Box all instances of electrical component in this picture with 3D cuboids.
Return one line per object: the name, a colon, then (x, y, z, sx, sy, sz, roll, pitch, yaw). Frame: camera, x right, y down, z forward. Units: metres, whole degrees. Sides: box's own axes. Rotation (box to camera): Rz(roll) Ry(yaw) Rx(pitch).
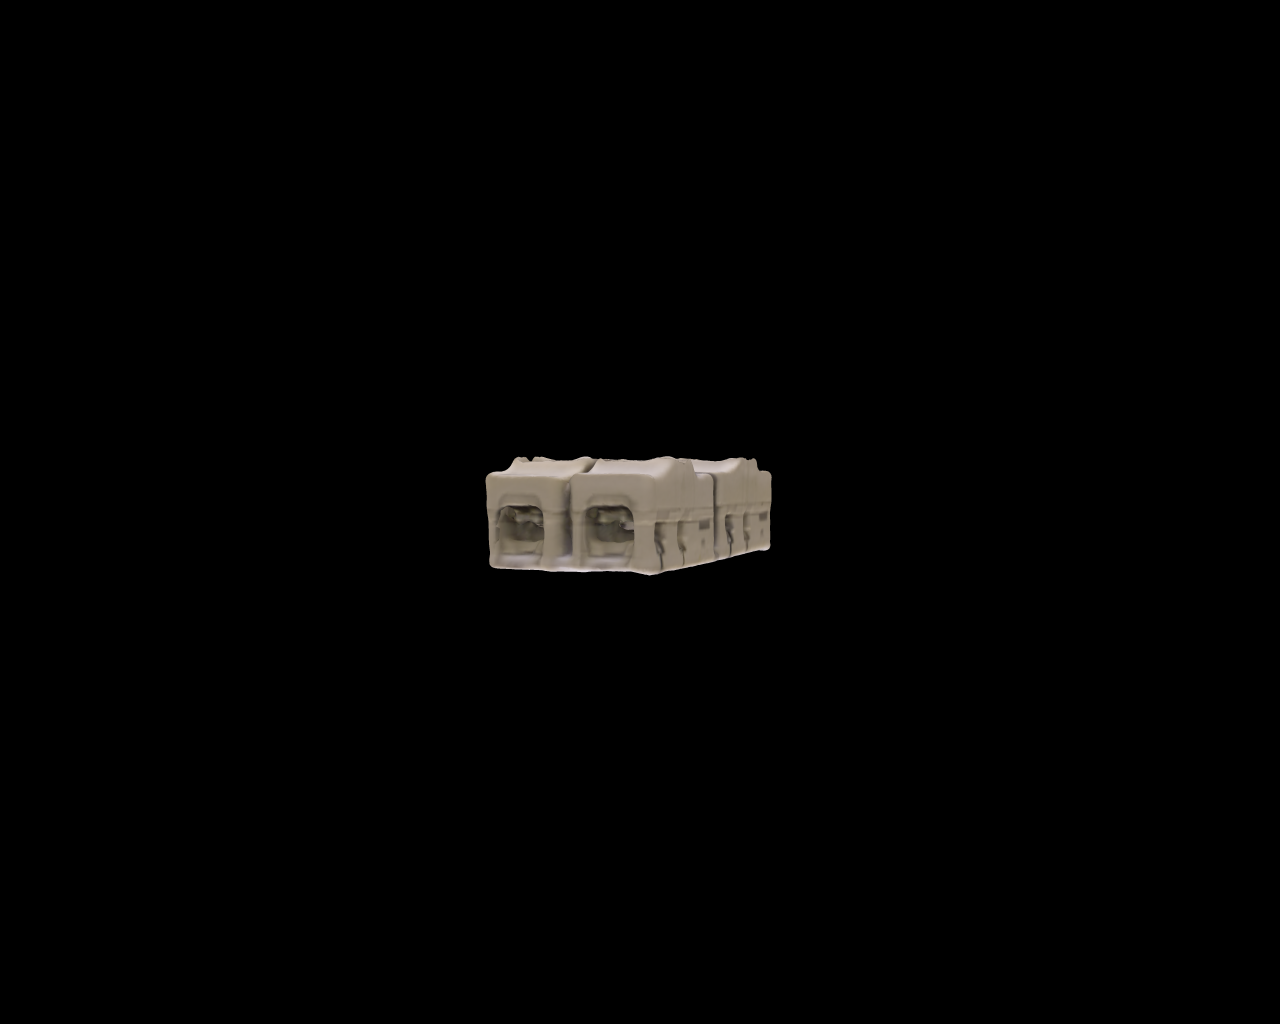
electrical component: (0.001, -0.003, 0.650, 0.105, 0.060, 0.186, 1, 3, 28)
